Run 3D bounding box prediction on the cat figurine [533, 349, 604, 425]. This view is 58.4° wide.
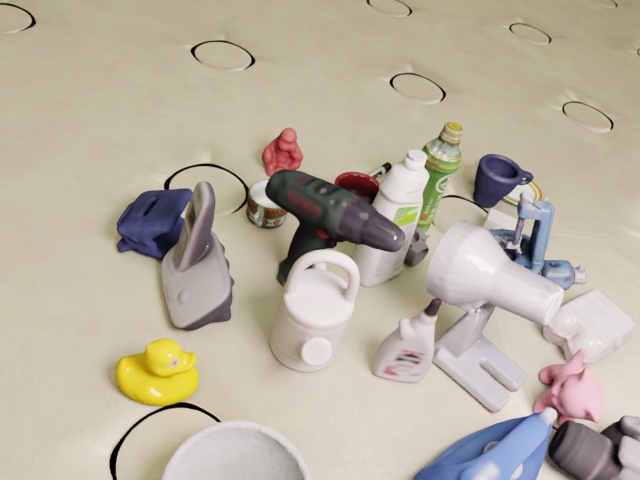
[{"bbox_3d":[0.365,0.213,0.822,0.067,0.118,0.128,24,44,8],"label":"cat figurine"}]

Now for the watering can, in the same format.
[{"bbox_3d":[-0.002,0.092,0.773,0.101,0.194,0.172,-6,48,-22],"label":"watering can"}]

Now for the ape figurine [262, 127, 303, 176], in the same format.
[{"bbox_3d":[-0.068,-0.174,1.095,0.078,0.092,0.076,17,43,0],"label":"ape figurine"}]

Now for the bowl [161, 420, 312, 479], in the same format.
[{"bbox_3d":[-0.094,0.291,0.630,0.167,0.075,0.167,9,44,-9],"label":"bowl"}]

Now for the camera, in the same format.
[{"bbox_3d":[0.391,0.287,0.767,0.136,0.101,0.143,31,45,14],"label":"camera"}]

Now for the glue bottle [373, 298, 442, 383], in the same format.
[{"bbox_3d":[0.130,0.135,0.786,0.078,0.173,0.037,8,44,-9],"label":"glue bottle"}]

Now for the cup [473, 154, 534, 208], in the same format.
[{"bbox_3d":[0.364,-0.112,1.166,0.118,0.095,0.091,8,44,-9],"label":"cup"}]

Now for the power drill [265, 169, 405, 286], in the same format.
[{"bbox_3d":[0.008,0.003,0.856,0.229,0.208,0.076,36,47,19],"label":"power drill"}]

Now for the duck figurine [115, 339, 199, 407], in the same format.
[{"bbox_3d":[-0.204,0.157,0.722,0.104,0.086,0.077,8,44,-9],"label":"duck figurine"}]

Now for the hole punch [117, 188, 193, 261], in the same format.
[{"bbox_3d":[-0.258,-0.034,0.894,0.101,0.091,0.108,17,43,0],"label":"hole punch"}]

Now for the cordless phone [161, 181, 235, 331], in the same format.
[{"bbox_3d":[-0.167,0.023,0.798,0.094,0.185,0.147,-8,49,-24],"label":"cordless phone"}]

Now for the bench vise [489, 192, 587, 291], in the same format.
[{"bbox_3d":[0.345,0.012,0.944,0.208,0.220,0.121,1,46,-17],"label":"bench vise"}]

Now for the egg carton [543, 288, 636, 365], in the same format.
[{"bbox_3d":[0.447,0.145,0.951,0.151,0.069,0.107,-19,54,-32],"label":"egg carton"}]

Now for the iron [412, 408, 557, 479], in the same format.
[{"bbox_3d":[0.227,0.269,0.705,0.259,0.141,0.118,-25,58,-36],"label":"iron"}]

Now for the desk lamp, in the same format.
[{"bbox_3d":[0.239,0.102,0.825,0.202,0.213,0.118,40,48,23],"label":"desk lamp"}]
